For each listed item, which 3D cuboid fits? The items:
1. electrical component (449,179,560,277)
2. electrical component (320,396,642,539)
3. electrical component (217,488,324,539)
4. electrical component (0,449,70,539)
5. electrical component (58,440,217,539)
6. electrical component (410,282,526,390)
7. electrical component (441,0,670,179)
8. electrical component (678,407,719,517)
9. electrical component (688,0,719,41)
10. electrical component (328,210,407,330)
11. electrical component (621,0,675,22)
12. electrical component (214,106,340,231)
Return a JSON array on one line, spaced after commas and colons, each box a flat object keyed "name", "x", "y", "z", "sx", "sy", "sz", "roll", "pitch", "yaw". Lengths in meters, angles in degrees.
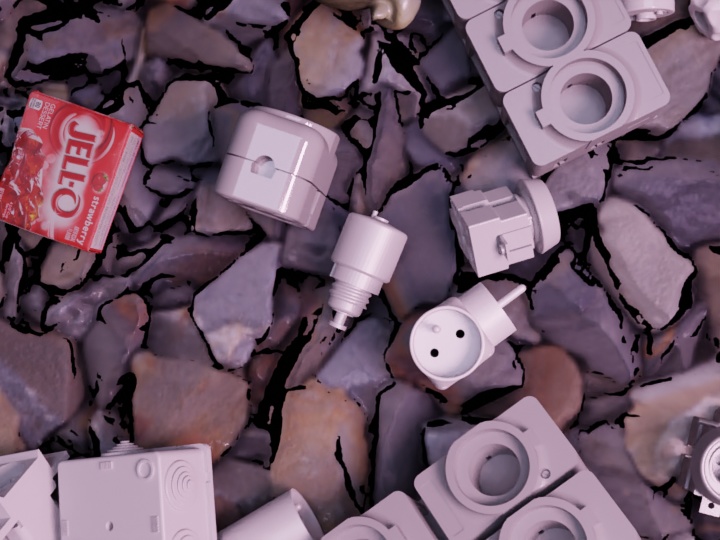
[{"name": "electrical component", "x": 0.091, "y": -0.029, "z": 0.666, "sx": 0.055, "sy": 0.066, "sz": 0.048, "roll": -17, "pitch": 121, "yaw": -3}, {"name": "electrical component", "x": 0.060, "y": 0.172, "z": 0.637, "sx": 0.186, "sy": 0.060, "sz": 0.105, "roll": -37, "pitch": 62, "yaw": 2}, {"name": "electrical component", "x": -0.067, "y": 0.176, "z": 0.675, "sx": 0.081, "sy": 0.043, "sz": 0.043, "roll": -31, "pitch": 85, "yaw": 3}, {"name": "electrical component", "x": -0.214, "y": 0.154, "z": 0.676, "sx": 0.042, "sy": 0.081, "sz": 0.063, "roll": -12, "pitch": 116, "yaw": 27}, {"name": "electrical component", "x": -0.138, "y": 0.155, "z": 0.661, "sx": 0.100, "sy": 0.048, "sz": 0.099, "roll": -10, "pitch": 79, "yaw": 29}, {"name": "electrical component", "x": 0.068, "y": 0.034, "z": 0.653, "sx": 0.079, "sy": 0.077, "sz": 0.043, "roll": -37, "pitch": 84, "yaw": 2}, {"name": "electrical component", "x": 0.115, "y": -0.145, "z": 0.666, "sx": 0.089, "sy": 0.062, "sz": 0.150, "roll": -26, "pitch": 85, "yaw": 4}, {"name": "electrical component", "x": 0.219, "y": 0.116, "z": 0.645, "sx": 0.048, "sy": 0.055, "sz": 0.066, "roll": 14, "pitch": 88, "yaw": 6}, {"name": "electrical component", "x": 0.238, "y": -0.171, "z": 0.670, "sx": 0.061, "sy": 0.035, "sz": 0.035, "roll": -32, "pitch": 85, "yaw": 1}, {"name": "electrical component", "x": 0.000, "y": 0.000, "z": 0.680, "sx": 0.040, "sy": 0.040, "sz": 0.078, "roll": 22, "pitch": 89, "yaw": 6}, {"name": "electrical component", "x": 0.179, "y": -0.189, "z": 0.673, "sx": 0.044, "sy": 0.044, "sz": 0.065, "roll": -1, "pitch": 92, "yaw": 5}, {"name": "electrical component", "x": -0.048, "y": -0.063, "z": 0.660, "sx": 0.054, "sy": 0.095, "sz": 0.059, "roll": 19, "pitch": 89, "yaw": 6}]
